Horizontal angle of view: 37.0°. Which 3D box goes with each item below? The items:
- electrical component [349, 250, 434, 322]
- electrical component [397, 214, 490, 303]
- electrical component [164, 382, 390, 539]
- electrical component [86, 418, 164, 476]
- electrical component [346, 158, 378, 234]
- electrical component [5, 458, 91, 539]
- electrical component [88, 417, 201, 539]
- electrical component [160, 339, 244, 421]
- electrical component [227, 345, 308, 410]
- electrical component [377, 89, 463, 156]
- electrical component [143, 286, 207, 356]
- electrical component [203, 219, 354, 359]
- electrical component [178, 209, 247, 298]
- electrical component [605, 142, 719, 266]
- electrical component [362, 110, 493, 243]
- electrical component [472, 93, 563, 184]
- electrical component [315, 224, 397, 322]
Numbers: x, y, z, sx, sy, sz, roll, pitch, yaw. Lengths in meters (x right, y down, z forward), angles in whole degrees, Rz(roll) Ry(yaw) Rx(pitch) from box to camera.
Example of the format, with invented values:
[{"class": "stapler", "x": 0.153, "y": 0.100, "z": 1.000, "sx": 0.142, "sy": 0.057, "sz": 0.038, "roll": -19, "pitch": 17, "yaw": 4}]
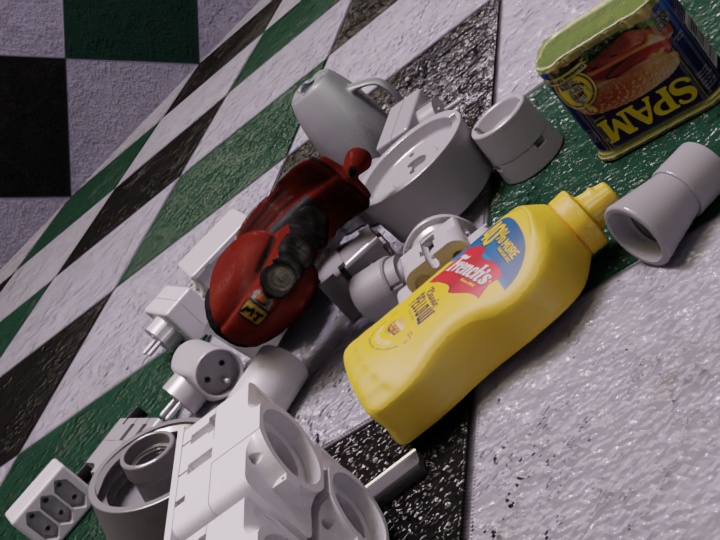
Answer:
[{"class": "electrical component", "x": 0.028, "y": 0.007, "z": 0.792, "sx": 0.078, "sy": 0.040, "sz": 0.040, "roll": -32, "pitch": 23, "yaw": 30}, {"class": "electrical component", "x": 0.060, "y": -0.003, "z": 0.726, "sx": 0.078, "sy": 0.058, "sz": 0.057, "roll": -39, "pitch": 23, "yaw": 14}, {"class": "electrical component", "x": -0.037, "y": 0.148, "z": 0.524, "sx": 0.060, "sy": 0.105, "sz": 0.186, "roll": -37, "pitch": 24, "yaw": 14}, {"class": "electrical component", "x": -0.181, "y": 0.158, "z": 0.881, "sx": 0.089, "sy": 0.050, "sz": 0.055, "roll": -12, "pitch": 37, "yaw": 56}, {"class": "electrical component", "x": -0.024, "y": -0.076, "z": 1.012, "sx": 0.138, "sy": 0.073, "sz": 0.052, "roll": -15, "pitch": 34, "yaw": 54}, {"class": "electrical component", "x": -0.285, "y": 0.211, "z": 0.983, "sx": 0.065, "sy": 0.047, "sz": 0.077, "roll": -50, "pitch": 21, "yaw": -17}, {"class": "electrical component", "x": -0.136, "y": 0.147, "z": 0.748, "sx": 0.108, "sy": 0.060, "sz": 0.108, "roll": -18, "pitch": 25, "yaw": 9}, {"class": "electrical component", "x": -0.146, "y": 0.099, "z": 0.942, "sx": 0.079, "sy": 0.043, "sz": 0.077, "roll": -50, "pitch": 20, "yaw": -15}, {"class": "electrical component", "x": -0.077, "y": 0.100, "z": 0.804, "sx": 0.043, "sy": 0.043, "sz": 0.081, "roll": -19, "pitch": 31, "yaw": 50}, {"class": "electrical component", "x": 0.064, "y": -0.134, "z": 0.997, "sx": 0.076, "sy": 0.047, "sz": 0.083, "roll": -32, "pitch": 23, "yaw": 30}, {"class": "electrical component", "x": -0.198, "y": 0.060, "z": 1.118, "sx": 0.075, "sy": 0.047, "sz": 0.083, "roll": -50, "pitch": 20, "yaw": -17}, {"class": "electrical component", "x": -0.066, "y": -0.004, "z": 0.941, "sx": 0.150, "sy": 0.062, "sz": 0.089, "roll": -60, "pitch": 1, "yaw": -38}, {"class": "electrical component", "x": -0.142, "y": -0.014, "z": 1.157, "sx": 0.099, "sy": 0.048, "sz": 0.100, "roll": -47, "pitch": 20, "yaw": -6}, {"class": "electrical component", "x": 0.175, "y": -0.040, "z": 0.601, "sx": 0.065, "sy": 0.044, "sz": 0.044, "roll": -44, "pitch": 19, "yaw": -13}, {"class": "electrical component", "x": 0.056, "y": -0.069, "z": 0.859, "sx": 0.108, "sy": 0.060, "sz": 0.108, "roll": -38, "pitch": 20, "yaw": 17}, {"class": "electrical component", "x": 0.119, "y": -0.101, "z": 0.823, "sx": 0.055, "sy": 0.047, "sz": 0.055, "roll": -38, "pitch": 20, "yaw": 17}, {"class": "electrical component", "x": 0.000, "y": 0.000, "z": 0.861, "sx": 0.064, "sy": 0.042, "sz": 0.081, "roll": -41, "pitch": 20, "yaw": 3}]
